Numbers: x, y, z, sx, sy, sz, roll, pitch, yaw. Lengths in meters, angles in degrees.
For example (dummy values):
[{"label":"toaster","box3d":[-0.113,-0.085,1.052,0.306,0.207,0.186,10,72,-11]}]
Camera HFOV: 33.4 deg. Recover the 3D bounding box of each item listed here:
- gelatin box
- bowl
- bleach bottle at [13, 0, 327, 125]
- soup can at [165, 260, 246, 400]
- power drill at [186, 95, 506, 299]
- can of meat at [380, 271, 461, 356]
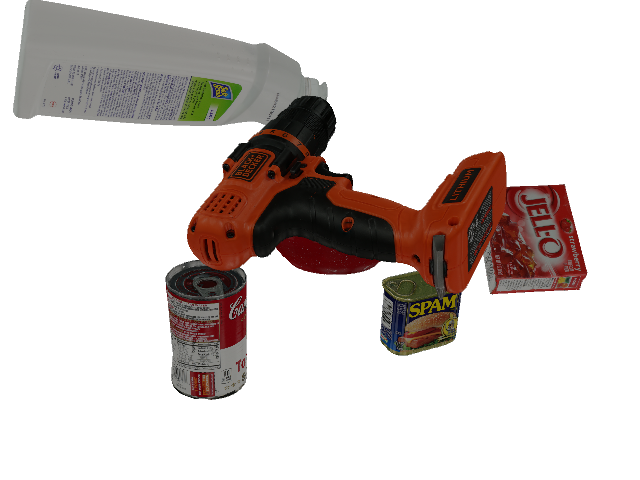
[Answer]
[{"label":"gelatin box","box3d":[0.167,-0.002,0.857,0.073,0.089,0.030,-2,-32,-4]},{"label":"bowl","box3d":[0.014,-0.004,1.115,0.162,0.055,0.162,0,17,0]},{"label":"bleach bottle","box3d":[-0.120,-0.131,0.881,0.250,0.068,0.103,7,-31,-16]},{"label":"soup can","box3d":[-0.097,0.077,0.913,0.068,0.102,0.068,1,26,-1]},{"label":"power drill","box3d":[0.026,-0.035,0.723,0.188,0.057,0.184,9,42,23]},{"label":"can of meat","box3d":[0.124,0.088,1.318,0.101,0.084,0.057,-11,31,-26]}]
